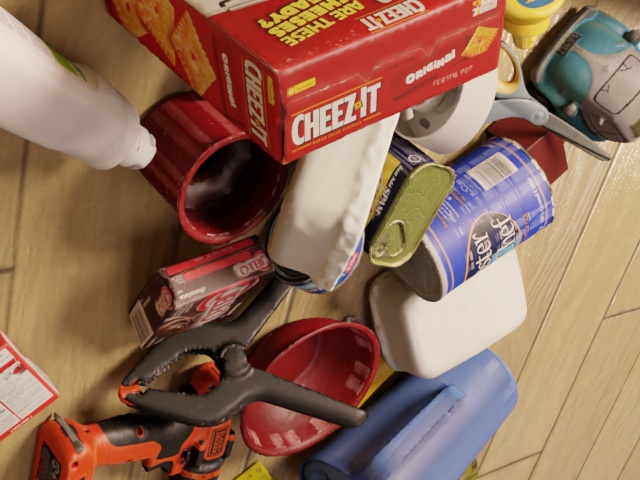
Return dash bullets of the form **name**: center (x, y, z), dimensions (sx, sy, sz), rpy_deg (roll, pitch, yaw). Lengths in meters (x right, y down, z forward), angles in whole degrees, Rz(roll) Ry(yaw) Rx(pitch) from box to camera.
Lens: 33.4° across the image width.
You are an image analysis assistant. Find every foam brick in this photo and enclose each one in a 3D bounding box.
- **foam brick**: center (0.205, -0.089, 1.051), dimensions (0.051, 0.053, 0.078), rpy_deg (-39, 141, -9)

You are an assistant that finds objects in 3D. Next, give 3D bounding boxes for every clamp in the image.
- **clamp**: center (-0.073, 0.097, 0.928), dimensions (0.209, 0.164, 0.036), rpy_deg (-7, 161, -14)

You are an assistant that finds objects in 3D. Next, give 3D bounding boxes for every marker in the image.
- **marker**: center (0.013, 0.133, 1.096), dimensions (0.020, 0.020, 0.121), rpy_deg (0, 123, -43)

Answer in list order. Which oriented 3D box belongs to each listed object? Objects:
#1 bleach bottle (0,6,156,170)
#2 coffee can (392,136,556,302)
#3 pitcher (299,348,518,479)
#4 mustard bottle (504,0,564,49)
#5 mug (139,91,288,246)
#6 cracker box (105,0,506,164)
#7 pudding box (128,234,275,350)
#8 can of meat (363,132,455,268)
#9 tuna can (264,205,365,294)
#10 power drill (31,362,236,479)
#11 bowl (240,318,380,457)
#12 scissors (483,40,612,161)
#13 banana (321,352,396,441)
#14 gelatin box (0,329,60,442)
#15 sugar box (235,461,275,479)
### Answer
- **bleach bottle**: center (-0.185, -0.100, 0.637), dimensions (0.068, 0.103, 0.250), rpy_deg (-47, 142, 8)
- **coffee can**: center (0.136, -0.020, 1.007), dimensions (0.140, 0.103, 0.103), rpy_deg (-32, 140, -18)
- **pitcher**: center (0.105, 0.208, 1.130), dimensions (0.242, 0.149, 0.145), rpy_deg (-40, 117, -31)
- **mustard bottle**: center (0.174, -0.242, 0.883), dimensions (0.096, 0.058, 0.191), rpy_deg (-32, 141, -25)
- **mug**: center (-0.084, -0.048, 0.794), dimensions (0.093, 0.082, 0.117), rpy_deg (-26, 137, -25)
- **cracker box**: center (-0.017, -0.149, 0.660), dimensions (0.164, 0.214, 0.072), rpy_deg (-27, 137, -24)
- **pudding box**: center (-0.098, 0.043, 0.857), dimensions (0.089, 0.039, 0.114), rpy_deg (-20, 169, -29)
- **can of meat**: center (0.055, -0.041, 0.928), dimensions (0.057, 0.084, 0.102), rpy_deg (8, 117, -47)
- **tuna can**: center (-0.006, 0.001, 0.908), dimensions (0.033, 0.086, 0.086), rpy_deg (22, 107, -48)
- **power drill**: center (-0.165, 0.204, 0.965), dimensions (0.187, 0.057, 0.184), rpy_deg (-11, 127, -40)
- **bowl**: center (-0.021, 0.130, 1.032), dimensions (0.161, 0.055, 0.162), rpy_deg (-25, 137, -25)
- **scissors**: center (0.180, -0.108, 0.984), dimensions (0.096, 0.016, 0.201), rpy_deg (-40, 119, 12)
- **banana**: center (0.064, 0.138, 1.133), dimensions (0.197, 0.037, 0.069), rpy_deg (-40, 141, -9)
- **gelatin box**: center (-0.255, 0.114, 0.822), dimensions (0.073, 0.030, 0.089), rpy_deg (-38, 141, -9)
- **sugar box**: center (-0.021, 0.318, 1.100), dimensions (0.048, 0.176, 0.093), rpy_deg (-39, 141, -10)
